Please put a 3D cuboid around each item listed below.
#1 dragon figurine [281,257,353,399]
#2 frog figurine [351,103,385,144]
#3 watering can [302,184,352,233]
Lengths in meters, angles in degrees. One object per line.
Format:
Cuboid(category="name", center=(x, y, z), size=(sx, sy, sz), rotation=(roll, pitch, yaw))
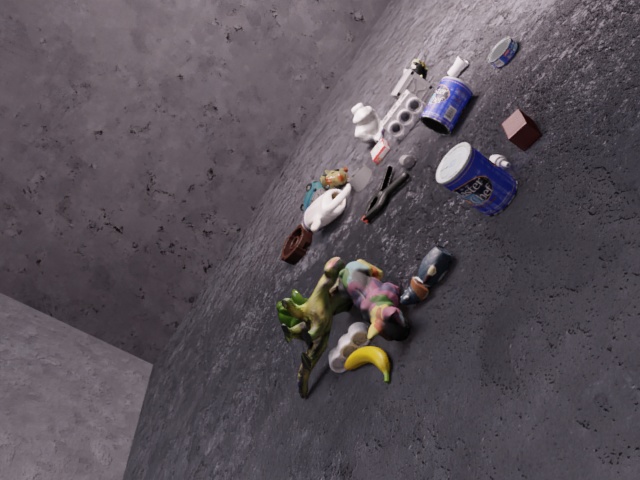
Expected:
Cuboid(category="dragon figurine", center=(0.019, 0.217, 1.370), size=(0.246, 0.123, 0.401), rotation=(-30, -46, -37))
Cuboid(category="frog figurine", center=(0.181, -0.467, 2.059), size=(0.137, 0.158, 0.123), rotation=(-58, 15, 0))
Cuboid(category="watering can", center=(0.006, -0.098, 1.953), size=(0.220, 0.104, 0.355), rotation=(-38, 9, 45))
